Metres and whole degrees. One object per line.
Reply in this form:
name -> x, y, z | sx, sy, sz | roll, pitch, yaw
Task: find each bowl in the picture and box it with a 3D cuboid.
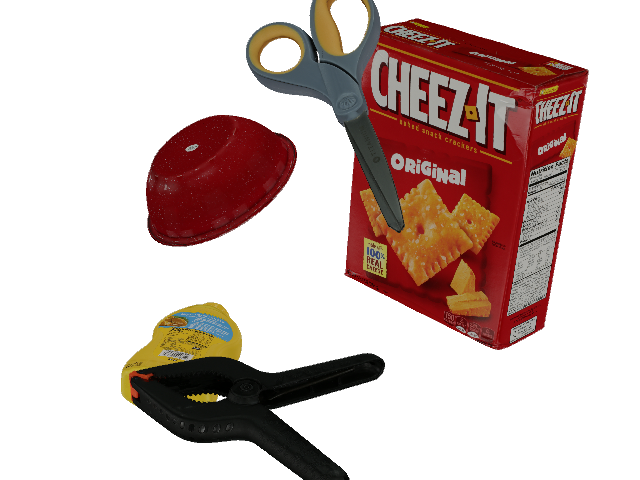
bowl -> -0.106, -0.068, 1.001 | 0.162, 0.055, 0.162 | -22, 34, 15

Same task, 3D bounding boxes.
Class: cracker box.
cracker box -> 0.102, -0.044, 0.820 | 0.071, 0.214, 0.164 | -22, 36, -40

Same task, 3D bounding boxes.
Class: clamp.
clamp -> -0.052, 0.129, 0.877 | 0.210, 0.036, 0.164 | 11, 31, 17

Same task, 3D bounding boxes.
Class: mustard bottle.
mustard bottle -> -0.136, 0.116, 1.139 | 0.096, 0.058, 0.191 | 9, 24, 9

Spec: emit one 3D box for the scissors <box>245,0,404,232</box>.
scissors -> -0.001, -0.078, 0.629 | 0.096, 0.201, 0.016 | -13, -37, 17
